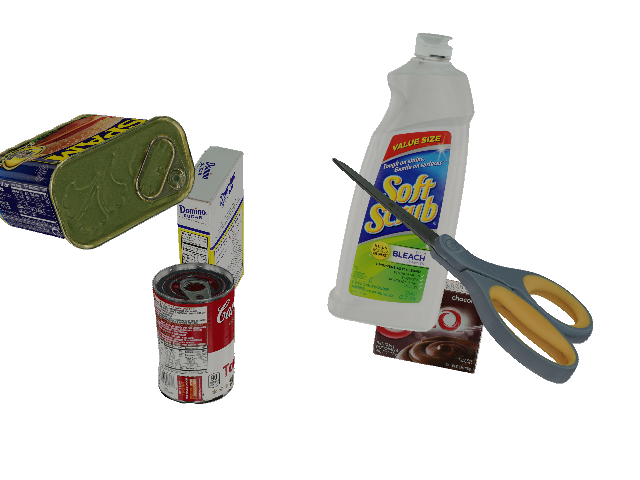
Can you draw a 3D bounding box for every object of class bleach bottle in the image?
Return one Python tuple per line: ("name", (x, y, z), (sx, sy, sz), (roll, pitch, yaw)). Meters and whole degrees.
("bleach bottle", (0.072, -0.052, 0.920), (0.102, 0.251, 0.068), (9, 16, 8))

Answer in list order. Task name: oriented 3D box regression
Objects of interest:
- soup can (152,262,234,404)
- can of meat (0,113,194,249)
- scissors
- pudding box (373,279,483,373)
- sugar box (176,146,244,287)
("soup can", (-0.107, 0.079, 0.904), (0.068, 0.102, 0.068), (2, 25, -1))
("can of meat", (-0.145, -0.041, 0.668), (0.084, 0.057, 0.101), (10, 33, 44))
("scissors", (0.098, 0.010, 0.681), (0.096, 0.016, 0.202), (-9, 50, -45))
("pudding box", (0.117, 0.085, 1.137), (0.113, 0.090, 0.039), (10, 23, 7))
("sugar box", (-0.117, -0.005, 1.148), (0.048, 0.176, 0.093), (12, 42, 13))
